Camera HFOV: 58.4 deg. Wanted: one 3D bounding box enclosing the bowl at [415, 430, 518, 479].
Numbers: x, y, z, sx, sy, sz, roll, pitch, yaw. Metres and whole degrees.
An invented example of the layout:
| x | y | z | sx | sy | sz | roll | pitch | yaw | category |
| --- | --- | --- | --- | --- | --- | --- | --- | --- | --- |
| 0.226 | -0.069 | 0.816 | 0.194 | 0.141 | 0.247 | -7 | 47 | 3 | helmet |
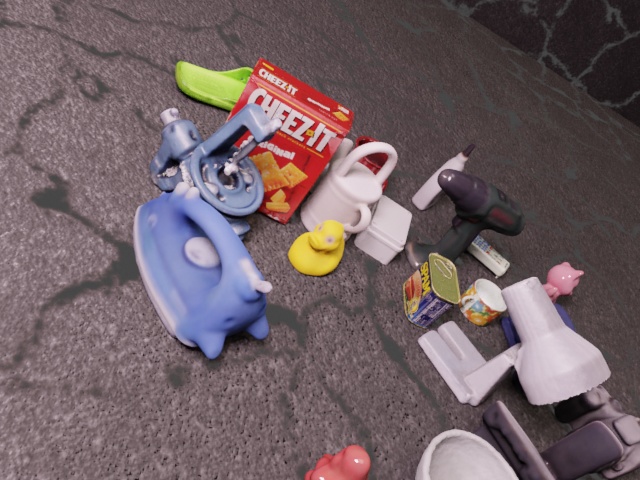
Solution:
| x | y | z | sx | sy | sz | roll | pitch | yaw | category |
| --- | --- | --- | --- | --- | --- | --- | --- | --- | --- |
| 0.178 | 0.332 | 0.717 | 0.168 | 0.074 | 0.167 | 22 | 40 | -20 | bowl |

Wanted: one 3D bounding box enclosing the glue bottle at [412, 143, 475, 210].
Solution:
| x | y | z | sx | sy | sz | roll | pitch | yaw | category |
| --- | --- | --- | --- | --- | --- | --- | --- | --- | --- |
| 0.264 | -0.135 | 1.188 | 0.037 | 0.173 | 0.078 | 48 | 39 | 14 | glue bottle |

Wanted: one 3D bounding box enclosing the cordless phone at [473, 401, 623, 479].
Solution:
| x | y | z | sx | sy | sz | roll | pitch | yaw | category |
| --- | --- | --- | --- | --- | --- | --- | --- | --- | --- |
| 0.313 | 0.274 | 0.795 | 0.094 | 0.185 | 0.147 | -12 | 59 | -45 | cordless phone |

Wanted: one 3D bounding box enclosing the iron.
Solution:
| x | y | z | sx | sy | sz | roll | pitch | yaw | category |
| --- | --- | --- | --- | --- | --- | --- | --- | --- | --- |
| -0.152 | 0.012 | 0.725 | 0.119 | 0.141 | 0.258 | -16 | 62 | -47 | iron |

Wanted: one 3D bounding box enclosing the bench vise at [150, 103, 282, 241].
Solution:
| x | y | z | sx | sy | sz | roll | pitch | yaw | category |
| --- | --- | --- | --- | --- | --- | --- | --- | --- | --- |
| -0.151 | -0.121 | 0.800 | 0.207 | 0.219 | 0.122 | 36 | 37 | -2 | bench vise |

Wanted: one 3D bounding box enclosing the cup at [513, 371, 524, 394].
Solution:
| x | y | z | sx | sy | sz | roll | pitch | yaw | category |
| --- | --- | --- | --- | --- | --- | --- | --- | --- | --- |
| 0.374 | 0.213 | 0.982 | 0.092 | 0.095 | 0.117 | 18 | 42 | -24 | cup |

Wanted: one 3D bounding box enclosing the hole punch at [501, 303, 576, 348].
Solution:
| x | y | z | sx | sy | sz | roll | pitch | yaw | category |
| --- | --- | --- | --- | --- | --- | --- | --- | --- | --- |
| 0.403 | 0.170 | 1.054 | 0.101 | 0.091 | 0.108 | 17 | 42 | -25 | hole punch |

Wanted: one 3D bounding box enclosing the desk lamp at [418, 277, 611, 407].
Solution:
| x | y | z | sx | sy | sz | roll | pitch | yaw | category |
| --- | --- | --- | --- | --- | --- | --- | --- | --- | --- |
| 0.289 | 0.168 | 0.862 | 0.118 | 0.213 | 0.203 | -15 | 61 | -46 | desk lamp |

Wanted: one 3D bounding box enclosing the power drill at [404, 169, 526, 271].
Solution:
| x | y | z | sx | sy | sz | roll | pitch | yaw | category |
| --- | --- | --- | --- | --- | --- | --- | --- | --- | --- |
| 0.250 | -0.026 | 1.036 | 0.230 | 0.208 | 0.075 | 11 | 45 | -31 | power drill |

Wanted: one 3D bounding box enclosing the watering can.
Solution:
| x | y | z | sx | sy | sz | roll | pitch | yaw | category |
| --- | --- | --- | --- | --- | --- | --- | --- | --- | --- |
| 0.050 | -0.096 | 0.958 | 0.101 | 0.194 | 0.172 | -14 | 61 | -46 | watering can |

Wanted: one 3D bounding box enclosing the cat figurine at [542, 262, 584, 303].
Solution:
| x | y | z | sx | sy | sz | roll | pitch | yaw | category |
| --- | --- | --- | --- | --- | --- | --- | --- | --- | --- |
| 0.482 | 0.095 | 1.173 | 0.128 | 0.117 | 0.067 | -21 | 65 | -48 | cat figurine |

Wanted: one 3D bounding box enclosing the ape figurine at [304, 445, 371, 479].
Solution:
| x | y | z | sx | sy | sz | roll | pitch | yaw | category |
| --- | --- | --- | --- | --- | --- | --- | --- | --- | --- |
| 0.027 | 0.264 | 0.651 | 0.078 | 0.092 | 0.076 | 10 | 45 | -32 | ape figurine |

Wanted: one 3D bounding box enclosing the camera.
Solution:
| x | y | z | sx | sy | sz | roll | pitch | yaw | category |
| --- | --- | --- | --- | --- | --- | --- | --- | --- | --- |
| 0.453 | 0.315 | 0.936 | 0.137 | 0.100 | 0.143 | 1 | 50 | -38 | camera |

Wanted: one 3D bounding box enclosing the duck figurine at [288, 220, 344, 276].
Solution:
| x | y | z | sx | sy | sz | roll | pitch | yaw | category |
| --- | --- | --- | --- | --- | --- | --- | --- | --- | --- |
| 0.008 | 0.003 | 0.910 | 0.105 | 0.086 | 0.077 | -17 | 63 | -47 | duck figurine |
